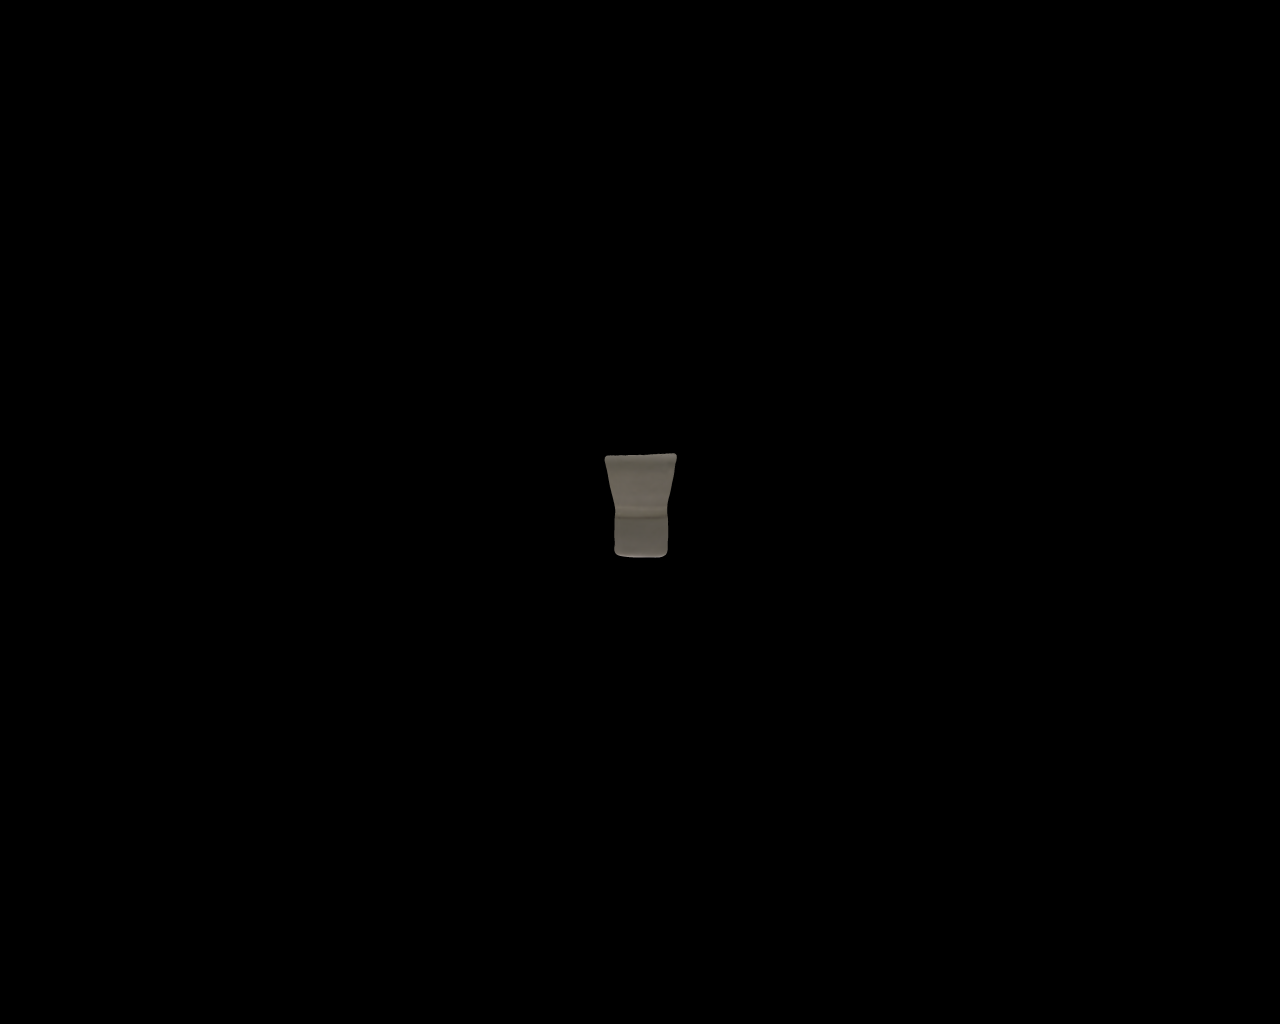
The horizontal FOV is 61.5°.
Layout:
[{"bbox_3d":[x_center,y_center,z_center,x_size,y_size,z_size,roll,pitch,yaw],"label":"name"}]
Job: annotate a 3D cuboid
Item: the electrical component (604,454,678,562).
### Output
[{"bbox_3d":[0.001,-0.003,0.650,0.044,0.065,0.044,0,3,0],"label":"electrical component"}]
